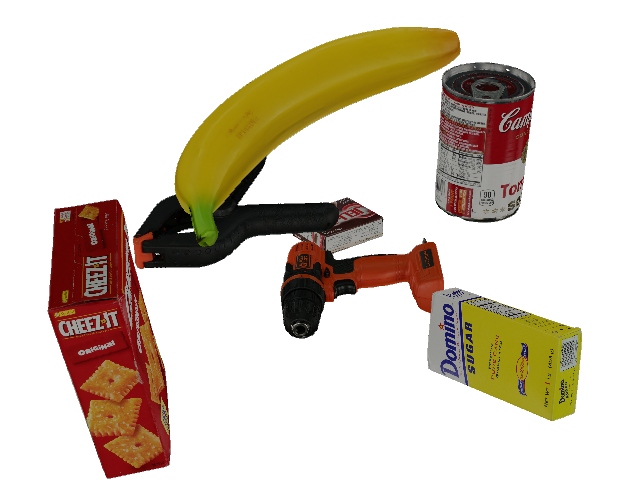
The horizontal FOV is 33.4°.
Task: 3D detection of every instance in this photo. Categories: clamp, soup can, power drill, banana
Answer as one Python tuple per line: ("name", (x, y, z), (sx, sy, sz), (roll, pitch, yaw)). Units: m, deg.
("clamp", (-0.084, -0.027, 0.897), (0.171, 0.039, 0.120), (-17, 38, -23))
("soup can", (0.121, -0.073, 0.799), (0.068, 0.102, 0.068), (0, 31, 0))
("power drill", (0.047, 0.053, 1.238), (0.187, 0.057, 0.184), (-1, 28, 2))
("banana", (-0.011, -0.067, 0.573), (0.070, 0.197, 0.037), (38, -26, 24))

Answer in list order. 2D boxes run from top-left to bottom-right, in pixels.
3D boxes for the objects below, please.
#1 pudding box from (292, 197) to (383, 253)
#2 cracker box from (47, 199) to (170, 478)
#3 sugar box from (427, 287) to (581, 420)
("pudding box", (0.025, -0.022, 1.625), (0.113, 0.039, 0.090), (-21, 32, -29))
("cracker box", (-0.199, 0.093, 1.025), (0.072, 0.214, 0.164), (-11, 36, -5))
("sugar box", (0.190, 0.116, 1.127), (0.048, 0.093, 0.177), (-10, 18, -42))
